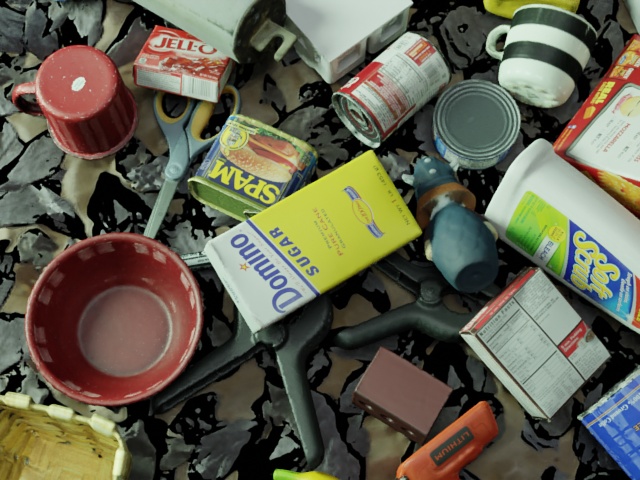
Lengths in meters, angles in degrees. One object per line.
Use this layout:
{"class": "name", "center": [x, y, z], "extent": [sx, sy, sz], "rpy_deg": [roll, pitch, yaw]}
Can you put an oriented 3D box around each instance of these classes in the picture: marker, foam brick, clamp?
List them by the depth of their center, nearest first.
{"class": "foam brick", "center": [0.073, 0.140, 0.961], "extent": [0.078, 0.053, 0.051], "rpy_deg": [30, 75, 10]}
{"class": "clamp", "center": [-0.037, 0.099, 0.981], "extent": [0.165, 0.036, 0.210], "rpy_deg": [24, 71, 13]}
{"class": "clamp", "center": [0.095, 0.046, 1.000], "extent": [0.171, 0.039, 0.120], "rpy_deg": [1, 68, -6]}
{"class": "marker", "center": [-0.094, 0.017, 1.021], "extent": [0.121, 0.020, 0.020], "rpy_deg": [-10, 72, -3]}

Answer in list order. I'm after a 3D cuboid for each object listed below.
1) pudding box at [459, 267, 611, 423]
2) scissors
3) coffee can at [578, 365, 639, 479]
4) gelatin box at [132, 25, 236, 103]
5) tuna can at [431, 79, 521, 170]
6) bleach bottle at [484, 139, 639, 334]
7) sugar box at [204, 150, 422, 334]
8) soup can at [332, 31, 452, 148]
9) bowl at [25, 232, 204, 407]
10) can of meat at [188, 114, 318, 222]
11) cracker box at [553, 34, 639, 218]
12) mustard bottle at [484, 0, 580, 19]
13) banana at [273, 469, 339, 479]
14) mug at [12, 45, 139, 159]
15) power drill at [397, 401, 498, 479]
{"class": "pudding box", "center": [0.195, 0.094, 0.965], "extent": [0.090, 0.039, 0.113], "rpy_deg": [-43, 97, -11]}
{"class": "scissors", "center": [-0.155, -0.082, 1.055], "extent": [0.096, 0.016, 0.201], "rpy_deg": [32, 74, 12]}
{"class": "coffee can", "center": [0.308, 0.176, 0.921], "extent": [0.102, 0.103, 0.140], "rpy_deg": [-37, 75, -11]}
{"class": "gelatin box", "center": [-0.134, -0.177, 1.063], "extent": [0.089, 0.030, 0.073], "rpy_deg": [13, 44, 4]}
{"class": "tuna can", "center": [0.153, -0.113, 1.054], "extent": [0.086, 0.034, 0.086], "rpy_deg": [0, 72, 0]}
{"class": "bleach bottle", "center": [0.272, 0.019, 0.966], "extent": [0.251, 0.103, 0.068], "rpy_deg": [38, 49, 16]}
{"class": "sugar box", "center": [-0.006, 0.001, 0.965], "extent": [0.176, 0.048, 0.093], "rpy_deg": [-31, 86, -16]}
{"class": "soup can", "center": [0.071, -0.148, 1.048], "extent": [0.102, 0.068, 0.068], "rpy_deg": [-42, 76, -13]}
{"class": "bowl", "center": [-0.185, 0.077, 0.982], "extent": [0.162, 0.055, 0.162], "rpy_deg": [0, 72, 0]}
{"class": "can of meat", "center": [-0.062, -0.064, 1.028], "extent": [0.102, 0.057, 0.084], "rpy_deg": [25, 72, 8]}
{"class": "cracker box", "center": [0.344, -0.092, 0.976], "extent": [0.214, 0.072, 0.164], "rpy_deg": [24, 70, 43]}
{"class": "mustard bottle", "center": [0.226, -0.323, 1.109], "extent": [0.096, 0.058, 0.191], "rpy_deg": [6, 72, 6]}
{"class": "banana", "center": [0.024, 0.283, 0.926], "extent": [0.070, 0.037, 0.198], "rpy_deg": [-24, 72, 9]}
{"class": "mug", "center": [-0.241, -0.137, 1.039], "extent": [0.117, 0.081, 0.093], "rpy_deg": [4, 72, 1]}
{"class": "power drill", "center": [0.171, 0.236, 0.926], "extent": [0.184, 0.057, 0.188], "rpy_deg": [-34, 75, -10]}
